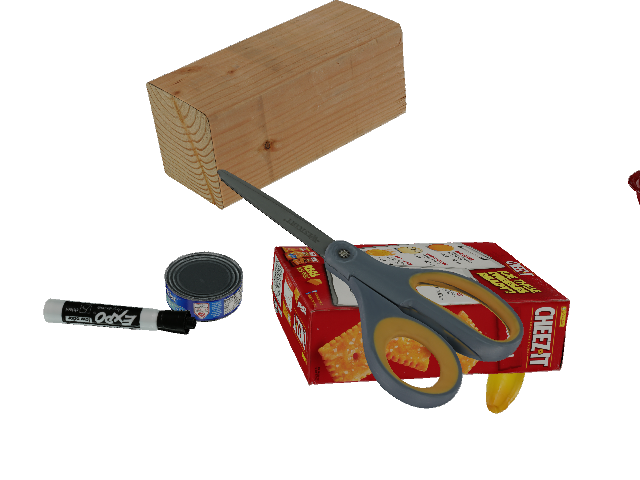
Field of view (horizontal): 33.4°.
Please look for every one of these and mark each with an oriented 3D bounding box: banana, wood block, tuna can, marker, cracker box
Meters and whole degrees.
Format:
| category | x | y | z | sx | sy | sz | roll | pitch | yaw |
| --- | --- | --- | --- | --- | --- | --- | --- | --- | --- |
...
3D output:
| category | x | y | z | sx | sy | sz | roll | pitch | yaw |
| --- | --- | --- | --- | --- | --- | --- | --- | --- | --- |
| banana | 0.184 | 0.109 | 1.140 | 0.069 | 0.037 | 0.198 | -24 | 34 | 3 |
| wood block | -0.032 | -0.121 | 0.914 | 0.205 | 0.091 | 0.090 | -30 | 42 | -29 |
| tuna can | -0.128 | 0.051 | 1.176 | 0.086 | 0.034 | 0.086 | 2 | 36 | -2 |
| marker | -0.156 | 0.059 | 0.832 | 0.121 | 0.020 | 0.020 | 4 | 1 | 11 |
| cracker box | 0.077 | 0.058 | 0.906 | 0.213 | 0.072 | 0.164 | -1 | 17 | -13 |

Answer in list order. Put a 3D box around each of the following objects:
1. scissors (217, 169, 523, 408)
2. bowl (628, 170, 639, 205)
| category | x | y | z | sx | sy | sz | roll | pitch | yaw |
| --- | --- | --- | --- | --- | --- | --- | --- | --- | --- |
| scissors | 0.011 | 0.026 | 0.587 | 0.202 | 0.096 | 0.016 | 23 | -40 | 12 |
| bowl | 0.374 | -0.028 | 1.017 | 0.162 | 0.055 | 0.162 | 0 | 19 | 0 |
